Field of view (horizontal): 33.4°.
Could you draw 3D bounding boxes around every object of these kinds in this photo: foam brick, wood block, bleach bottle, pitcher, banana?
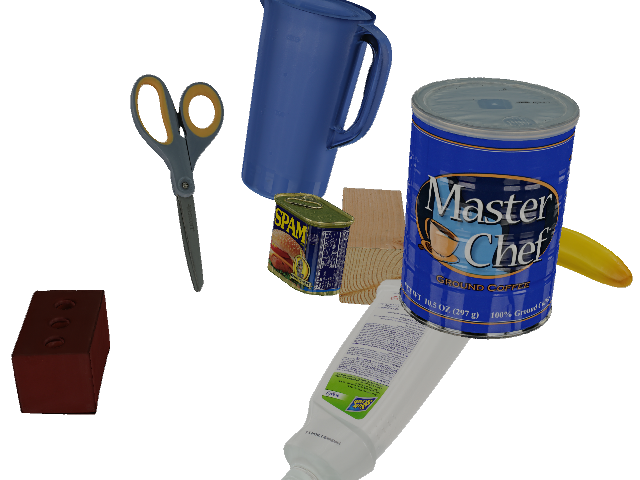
[{"bbox_3d":[-0.179,0.077,0.743,0.053,0.051,0.078,0,31,-3],"label":"foam brick"},{"bbox_3d":[0.074,0.005,1.545,0.091,0.090,0.206,4,26,-1],"label":"wood block"},{"bbox_3d":[0.038,0.135,0.946,0.103,0.068,0.250,7,39,37],"label":"bleach bottle"},{"bbox_3d":[-0.014,-0.169,1.280,0.145,0.243,0.149,6,23,-14],"label":"pitcher"},{"bbox_3d":[0.206,0.008,1.039,0.198,0.037,0.069,8,47,22],"label":"banana"}]

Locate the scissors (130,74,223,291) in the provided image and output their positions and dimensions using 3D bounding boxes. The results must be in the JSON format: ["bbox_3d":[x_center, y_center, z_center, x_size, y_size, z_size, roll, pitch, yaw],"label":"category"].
[{"bbox_3d":[-0.111,-0.062,0.976,0.096,0.202,0.016,-22,-3,-28],"label":"scissors"}]

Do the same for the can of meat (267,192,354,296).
[{"bbox_3d":[-0.013,0.004,1.141,0.057,0.084,0.102,-3,21,-31],"label":"can of meat"}]

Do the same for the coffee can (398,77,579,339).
[{"bbox_3d":[0.105,-0.023,0.685,0.103,0.140,0.103,1,25,-1],"label":"coffee can"}]
